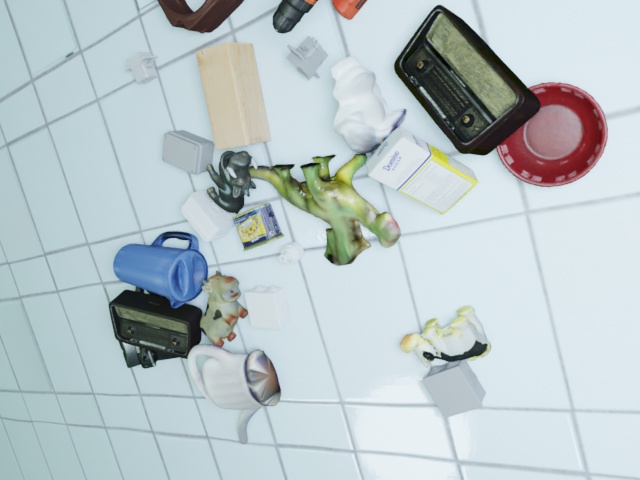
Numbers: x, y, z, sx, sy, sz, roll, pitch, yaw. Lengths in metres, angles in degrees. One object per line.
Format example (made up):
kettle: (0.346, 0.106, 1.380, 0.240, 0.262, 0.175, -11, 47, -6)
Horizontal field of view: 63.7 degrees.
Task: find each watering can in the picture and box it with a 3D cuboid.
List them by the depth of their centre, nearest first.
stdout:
watering can: (-0.195, 0.388, 1.298, 0.223, 0.342, 0.106, -13, 27, 26)

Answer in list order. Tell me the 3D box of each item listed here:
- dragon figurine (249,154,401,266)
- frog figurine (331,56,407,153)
dragon figurine: (0.003, -0.053, 1.053, 0.124, 0.240, 0.410, -27, 20, -38)
frog figurine: (0.066, -0.239, 0.924, 0.159, 0.140, 0.121, 42, -27, -8)
